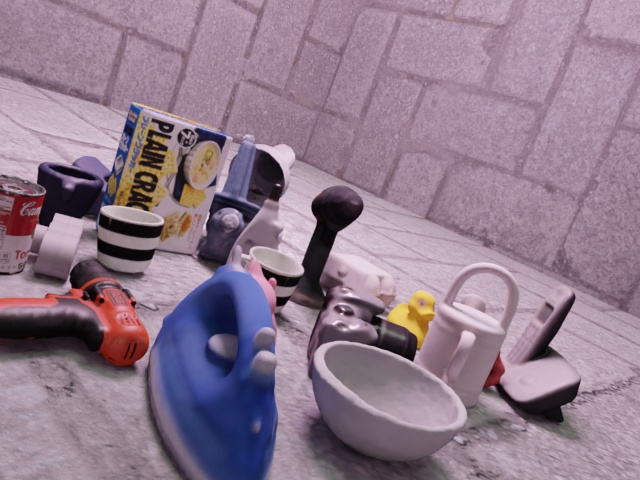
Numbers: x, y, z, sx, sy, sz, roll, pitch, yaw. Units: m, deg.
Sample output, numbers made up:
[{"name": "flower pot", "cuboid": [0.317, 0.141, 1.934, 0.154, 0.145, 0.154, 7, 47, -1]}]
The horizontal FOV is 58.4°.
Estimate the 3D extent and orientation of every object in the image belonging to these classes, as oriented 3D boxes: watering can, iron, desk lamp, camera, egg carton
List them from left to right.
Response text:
[{"name": "iron", "cuboid": [-0.075, 0.105, 0.513, 0.119, 0.141, 0.257, 16, 12, -24]}, {"name": "desk lamp", "cuboid": [-0.120, -0.097, 1.191, 0.118, 0.213, 0.203, 22, 11, 7]}, {"name": "egg carton", "cuboid": [0.068, 0.077, 1.079, 0.108, 0.069, 0.149, 8, 17, -47]}, {"name": "camera", "cuboid": [0.061, 0.128, 0.751, 0.137, 0.101, 0.143, 20, 11, -3]}, {"name": "watering can", "cuboid": [0.205, 0.121, 0.800, 0.101, 0.194, 0.172, 19, 12, -9]}]

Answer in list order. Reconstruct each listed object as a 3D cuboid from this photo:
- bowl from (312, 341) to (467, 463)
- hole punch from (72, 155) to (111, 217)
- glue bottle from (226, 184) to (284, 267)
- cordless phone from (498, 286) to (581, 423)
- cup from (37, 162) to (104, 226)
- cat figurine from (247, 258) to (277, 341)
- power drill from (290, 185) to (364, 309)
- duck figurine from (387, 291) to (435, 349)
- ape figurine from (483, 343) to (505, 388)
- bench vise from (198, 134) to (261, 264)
[{"name": "bowl", "cuboid": [0.061, 0.176, 0.592, 0.167, 0.075, 0.167, 20, 11, -4]}, {"name": "hole punch", "cuboid": [-0.384, -0.092, 1.010, 0.101, 0.091, 0.108, 19, 11, -6]}, {"name": "glue bottle", "cuboid": [-0.094, -0.009, 0.930, 0.078, 0.173, 0.037, 22, 11, 8]}, {"name": "cordless phone", "cuboid": [0.346, 0.164, 0.870, 0.094, 0.185, 0.147, 19, 12, -10]}, {"name": "cup", "cuboid": [-0.375, -0.054, 0.842, 0.092, 0.095, 0.117, 15, 13, -25]}, {"name": "cat figurine", "cuboid": [-0.081, 0.079, 0.684, 0.067, 0.118, 0.128, 23, 12, 12]}, {"name": "power drill", "cuboid": [0.009, 0.003, 0.963, 0.076, 0.208, 0.229, 18, 12, -12]}, {"name": "duck figurine", "cuboid": [0.163, 0.126, 0.975, 0.078, 0.086, 0.104, 16, 12, -24]}, {"name": "ape figurine", "cuboid": [0.248, 0.177, 0.874, 0.077, 0.092, 0.076, 24, 12, 18]}, {"name": "bench vise", "cuboid": [-0.144, -0.074, 1.023, 0.122, 0.220, 0.206, 13, 14, -33]}]
